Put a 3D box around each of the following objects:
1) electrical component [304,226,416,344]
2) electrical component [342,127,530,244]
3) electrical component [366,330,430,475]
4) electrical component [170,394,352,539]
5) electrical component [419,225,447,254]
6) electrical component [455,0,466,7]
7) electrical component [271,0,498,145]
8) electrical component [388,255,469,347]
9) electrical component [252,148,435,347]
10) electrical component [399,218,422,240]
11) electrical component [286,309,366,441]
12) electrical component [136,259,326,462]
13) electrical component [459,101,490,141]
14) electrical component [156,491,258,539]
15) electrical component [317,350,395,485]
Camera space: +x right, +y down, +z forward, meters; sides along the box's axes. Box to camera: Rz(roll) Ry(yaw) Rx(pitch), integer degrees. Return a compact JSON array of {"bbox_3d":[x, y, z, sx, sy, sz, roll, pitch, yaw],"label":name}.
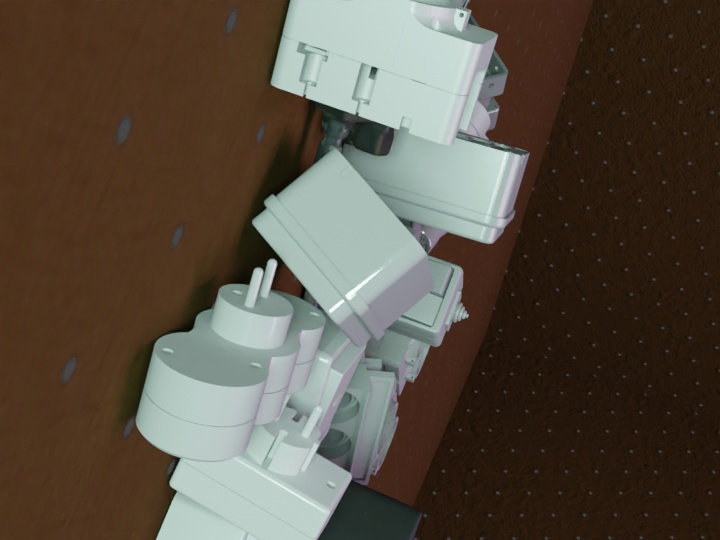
[{"bbox_3d":[0.000,0.000,0.747,0.089,0.050,0.055,-55,163,-53],"label":"electrical component"},{"bbox_3d":[0.046,-0.062,0.692,0.078,0.113,0.057,-32,139,-74],"label":"electrical component"},{"bbox_3d":[0.016,0.101,1.006,0.105,0.060,0.186,84,28,-69],"label":"electrical component"},{"bbox_3d":[-0.045,0.098,0.577,0.075,0.083,0.047,-63,173,20],"label":"electrical component"},{"bbox_3d":[0.063,-0.041,1.036,0.065,0.044,0.044,-51,160,-48],"label":"electrical component"},{"bbox_3d":[0.054,-0.185,0.628,0.079,0.043,0.077,-22,146,-24],"label":"electrical component"},{"bbox_3d":[0.013,-0.102,0.498,0.050,0.089,0.055,-47,156,-65],"label":"electrical component"},{"bbox_3d":[0.044,0.020,0.891,0.061,0.096,0.061,73,38,-74],"label":"electrical component"},{"bbox_3d":[-0.007,-0.008,0.586,0.057,0.078,0.113,-40,167,-2],"label":"electrical component"},{"bbox_3d":[0.026,-0.034,0.838,0.081,0.043,0.043,29,81,-80],"label":"electrical component"},{"bbox_3d":[-0.041,0.075,0.648,0.061,0.061,0.096,-46,154,-67],"label":"electrical component"},{"bbox_3d":[-0.054,0.031,0.514,0.138,0.052,0.073,-41,149,-70],"label":"electrical component"},{"bbox_3d":[0.065,-0.072,0.825,0.073,0.052,0.138,-58,157,-18],"label":"electrical component"},{"bbox_3d":[-0.090,0.186,0.616,0.078,0.057,0.113,66,46,-76],"label":"electrical component"},{"bbox_3d":[-0.024,0.104,0.780,0.063,0.079,0.121,-91,-170,-47],"label":"electrical component"}]
